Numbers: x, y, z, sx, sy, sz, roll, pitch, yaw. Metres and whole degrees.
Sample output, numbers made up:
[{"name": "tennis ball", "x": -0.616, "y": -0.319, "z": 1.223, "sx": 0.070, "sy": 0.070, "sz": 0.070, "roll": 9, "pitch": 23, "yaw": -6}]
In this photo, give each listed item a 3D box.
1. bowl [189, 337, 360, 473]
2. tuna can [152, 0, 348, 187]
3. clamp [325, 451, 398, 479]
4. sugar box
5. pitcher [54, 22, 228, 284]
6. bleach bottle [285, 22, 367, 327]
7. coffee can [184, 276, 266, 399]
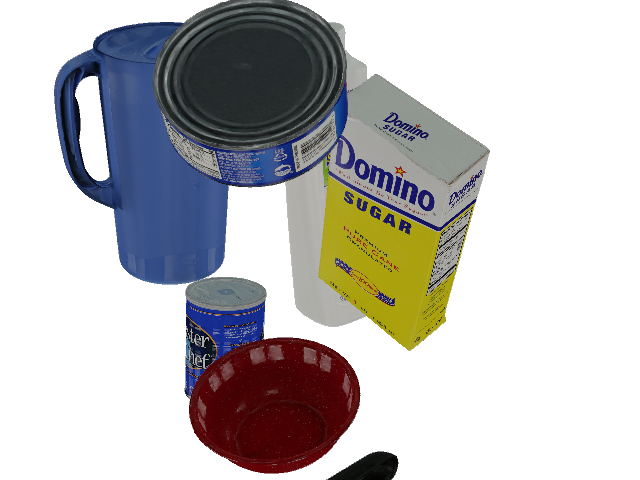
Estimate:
[{"name": "bowl", "x": -0.040, "y": 0.166, "z": 1.009, "sx": 0.162, "sy": 0.055, "sz": 0.162, "roll": -5, "pitch": 38, "yaw": 4}, {"name": "tuna can", "x": -0.030, "y": -0.067, "z": 0.480, "sx": 0.086, "sy": 0.086, "sz": 0.034, "roll": 0, "pitch": -31, "yaw": 5}, {"name": "clamp", "x": -0.035, "y": 0.193, "z": 0.666, "sx": 0.210, "sy": 0.036, "sz": 0.164, "roll": -2, "pitch": 28, "yaw": 3}, {"name": "sugar box", "x": 0.048, "y": -0.013, "z": 0.694, "sx": 0.093, "sy": 0.176, "sz": 0.048, "roll": 38, "pitch": 60, "yaw": 24}, {"name": "pitcher", "x": -0.158, "y": -0.082, "z": 1.040, "sx": 0.149, "sy": 0.243, "sz": 0.144, "roll": 10, "pitch": 28, "yaw": 15}, {"name": "bleach bottle", "x": 0.018, "y": -0.057, "z": 0.889, "sx": 0.102, "sy": 0.251, "sz": 0.068, "roll": -24, "pitch": 33, "yaw": -34}, {"name": "coffee can", "x": -0.123, "y": 0.129, "z": 1.371, "sx": 0.103, "sy": 0.140, "sz": 0.103, "roll": 3, "pitch": 18, "yaw": -1}]
